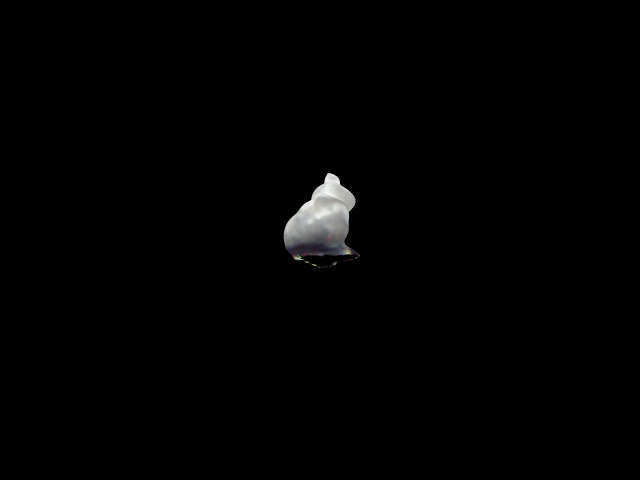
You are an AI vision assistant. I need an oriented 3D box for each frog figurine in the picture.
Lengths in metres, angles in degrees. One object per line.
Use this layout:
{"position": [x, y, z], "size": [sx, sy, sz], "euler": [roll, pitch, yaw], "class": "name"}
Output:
{"position": [0.003, -0.043, 0.850], "size": [0.123, 0.162, 0.135], "euler": [4, -18, -12], "class": "frog figurine"}
